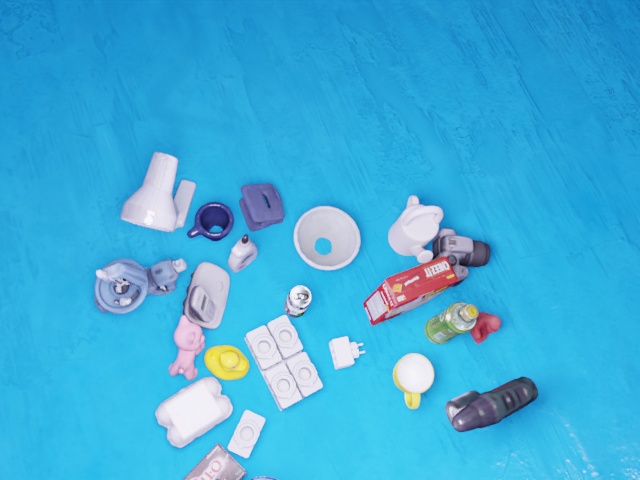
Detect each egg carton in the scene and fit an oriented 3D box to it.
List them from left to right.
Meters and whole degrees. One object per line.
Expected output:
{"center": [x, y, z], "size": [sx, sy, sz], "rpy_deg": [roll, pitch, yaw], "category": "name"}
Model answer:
{"center": [-0.273, 0.371, 1.244], "size": [0.150, 0.069, 0.107], "rpy_deg": [-31, 78, -19], "category": "egg carton"}

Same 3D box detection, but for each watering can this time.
{"center": [0.246, -0.030, 1.417], "size": [0.101, 0.194, 0.173], "rpy_deg": [-23, 75, -17], "category": "watering can"}

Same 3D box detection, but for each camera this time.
{"center": [0.365, 0.044, 1.462], "size": [0.137, 0.100, 0.143], "rpy_deg": [6, 69, -8], "category": "camera"}

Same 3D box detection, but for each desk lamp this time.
{"center": [-0.369, -0.097, 1.321], "size": [0.118, 0.213, 0.203], "rpy_deg": [14, 68, -5], "category": "desk lamp"}

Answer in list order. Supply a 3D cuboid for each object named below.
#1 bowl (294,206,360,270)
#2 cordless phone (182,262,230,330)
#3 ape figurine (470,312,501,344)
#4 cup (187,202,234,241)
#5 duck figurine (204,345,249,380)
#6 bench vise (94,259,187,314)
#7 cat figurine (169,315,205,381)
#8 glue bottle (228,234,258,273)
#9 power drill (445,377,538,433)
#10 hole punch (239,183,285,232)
{"center": [0.013, 0.005, 1.427], "size": [0.167, 0.074, 0.167], "rpy_deg": [3, 69, -9], "category": "bowl"}
{"center": [-0.255, 0.113, 1.280], "size": [0.094, 0.185, 0.147], "rpy_deg": [10, 69, -6], "category": "cordless phone"}
{"center": [0.414, 0.211, 1.414], "size": [0.078, 0.092, 0.076], "rpy_deg": [-1, 70, -10], "category": "ape figurine"}
{"center": [-0.264, -0.027, 1.378], "size": [0.118, 0.095, 0.091], "rpy_deg": [-33, 78, -19], "category": "cup"}
{"center": [-0.208, 0.271, 1.284], "size": [0.104, 0.086, 0.077], "rpy_deg": [22, 68, -1], "category": "duck figurine"}
{"center": [-0.405, 0.073, 1.249], "size": [0.208, 0.219, 0.121], "rpy_deg": [-40, 81, -20], "category": "bench vise"}
{"center": [-0.293, 0.237, 1.264], "size": [0.067, 0.117, 0.128], "rpy_deg": [11, 68, -6], "category": "cat figurine"}
{"center": [-0.178, 0.022, 1.334], "size": [0.037, 0.173, 0.078], "rpy_deg": [44, 69, 8], "category": "glue bottle"}
{"center": [0.363, 0.377, 1.281], "size": [0.230, 0.208, 0.075], "rpy_deg": [-20, 74, -16], "category": "power drill"}
{"center": [-0.143, -0.090, 1.426], "size": [0.101, 0.091, 0.108], "rpy_deg": [-19, 74, -16], "category": "hole punch"}
